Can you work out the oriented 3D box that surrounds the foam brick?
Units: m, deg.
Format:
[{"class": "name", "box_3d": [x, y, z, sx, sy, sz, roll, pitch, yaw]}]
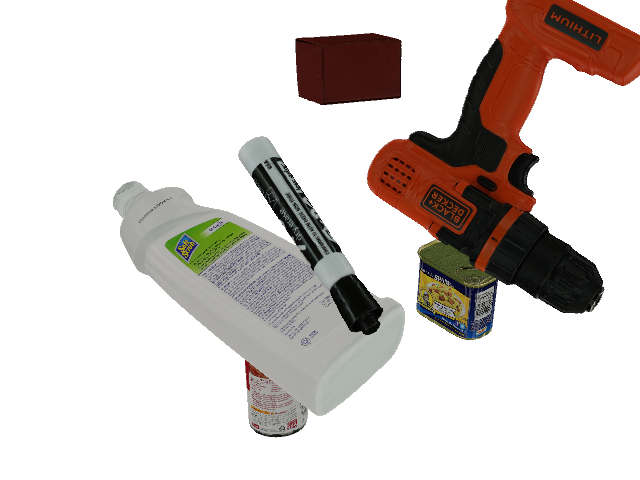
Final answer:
[{"class": "foam brick", "box_3d": [0.024, -0.147, 0.913, 0.078, 0.051, 0.053, -8, 20, -24]}]

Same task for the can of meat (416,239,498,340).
[{"class": "can of meat", "box_3d": [0.161, 0.059, 1.258, 0.057, 0.084, 0.102, -23, 39, -34]}]

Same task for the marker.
[{"class": "marker", "box_3d": [-0.005, -0.003, 0.531, 0.020, 0.121, 0.020, -26, -27, -15]}]

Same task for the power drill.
[{"class": "power drill", "box_3d": [0.147, -0.065, 0.728, 0.184, 0.188, 0.057, 34, 10, 14]}]

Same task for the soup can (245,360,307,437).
[{"class": "soup can", "box_3d": [-0.049, 0.158, 1.186, 0.068, 0.102, 0.068, -2, 24, 1]}]

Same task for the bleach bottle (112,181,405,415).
[{"class": "bleach bottle", "box_3d": [-0.062, 0.024, 0.824, 0.251, 0.068, 0.102, 35, 55, 26]}]
